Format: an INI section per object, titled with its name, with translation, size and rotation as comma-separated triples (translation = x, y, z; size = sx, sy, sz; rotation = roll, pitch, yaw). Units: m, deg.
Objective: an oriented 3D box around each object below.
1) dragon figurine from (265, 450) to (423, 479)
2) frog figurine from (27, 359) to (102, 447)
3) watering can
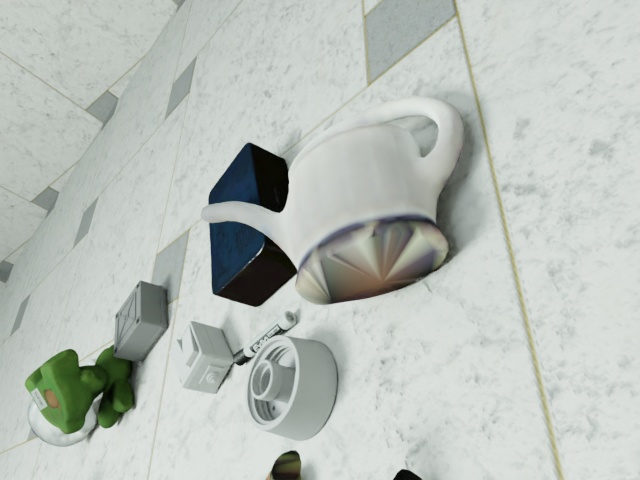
[dragon figurine]
translation = 0.022, 0.320, 0.370
size = 0.418, 0.122, 0.239
rotation = 54, 131, 55
[frog figurine]
translation = -0.489, 0.320, 1.020
size = 0.158, 0.122, 0.139
rotation = -44, 71, 14
[watering can]
translation = 0.002, -0.028, 0.561
size = 0.345, 0.102, 0.230
rotation = -26, 47, 22
